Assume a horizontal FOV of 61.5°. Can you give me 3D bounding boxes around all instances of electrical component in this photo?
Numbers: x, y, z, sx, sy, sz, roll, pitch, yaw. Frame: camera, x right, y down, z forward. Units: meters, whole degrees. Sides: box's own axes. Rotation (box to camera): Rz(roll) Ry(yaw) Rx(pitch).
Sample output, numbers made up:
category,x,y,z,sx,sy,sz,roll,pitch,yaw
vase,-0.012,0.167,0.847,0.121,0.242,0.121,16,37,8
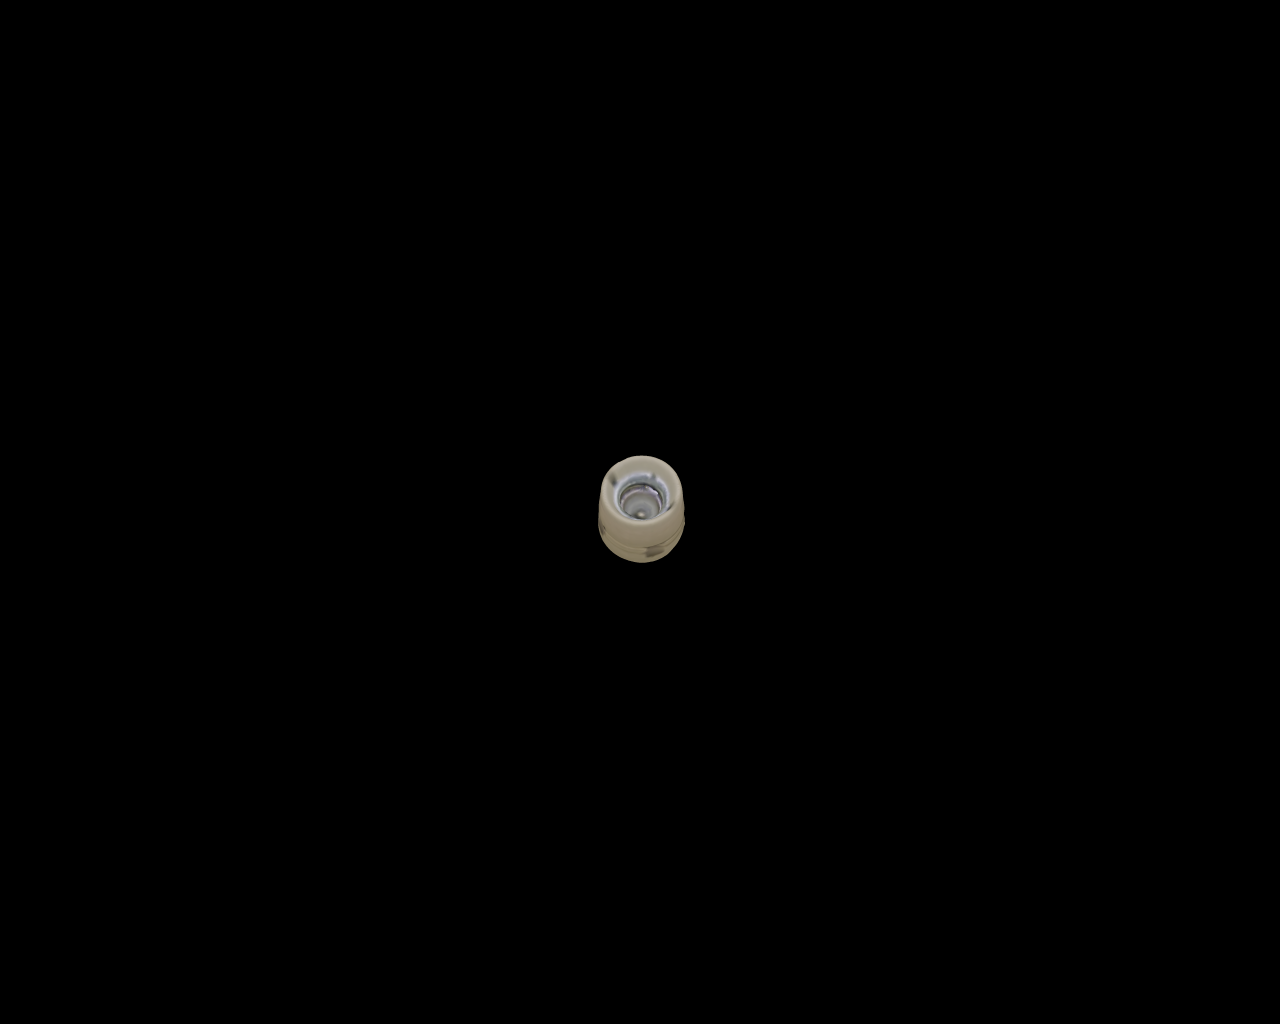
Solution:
category,x,y,z,sx,sy,sz,roll,pitch,yaw
electrical component,0.001,-0.003,0.650,0.055,0.055,0.047,0,-28,0
